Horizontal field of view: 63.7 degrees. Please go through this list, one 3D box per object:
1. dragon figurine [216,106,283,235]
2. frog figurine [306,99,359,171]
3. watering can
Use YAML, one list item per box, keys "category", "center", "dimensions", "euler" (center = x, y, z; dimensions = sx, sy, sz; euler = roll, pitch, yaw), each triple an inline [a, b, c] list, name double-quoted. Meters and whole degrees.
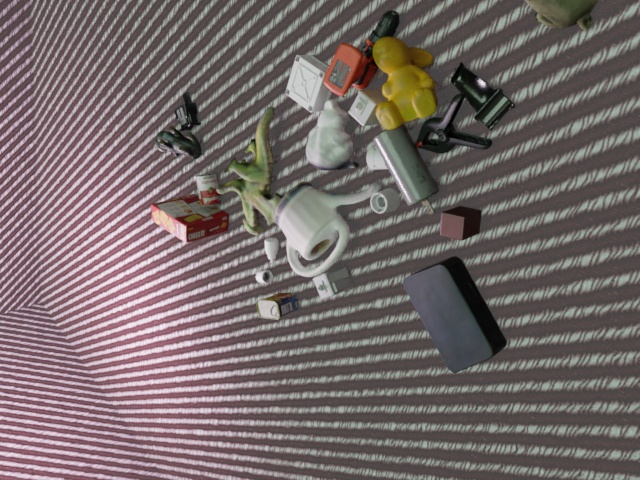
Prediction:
- category: "dragon figurine"
  center: [-0.151, -0.159, 1.471]
  dimensions: [0.243, 0.124, 0.402]
  euler: [44, 133, 5]
- category: "frog figurine"
  center: [0.024, -0.251, 1.234]
  dimensions: [0.139, 0.123, 0.156]
  euler: [40, 142, 54]
- category: "watering can"
  center: [0.004, -0.067, 1.323]
  dimensions: [0.227, 0.104, 0.342]
  euler: [49, 118, 25]
